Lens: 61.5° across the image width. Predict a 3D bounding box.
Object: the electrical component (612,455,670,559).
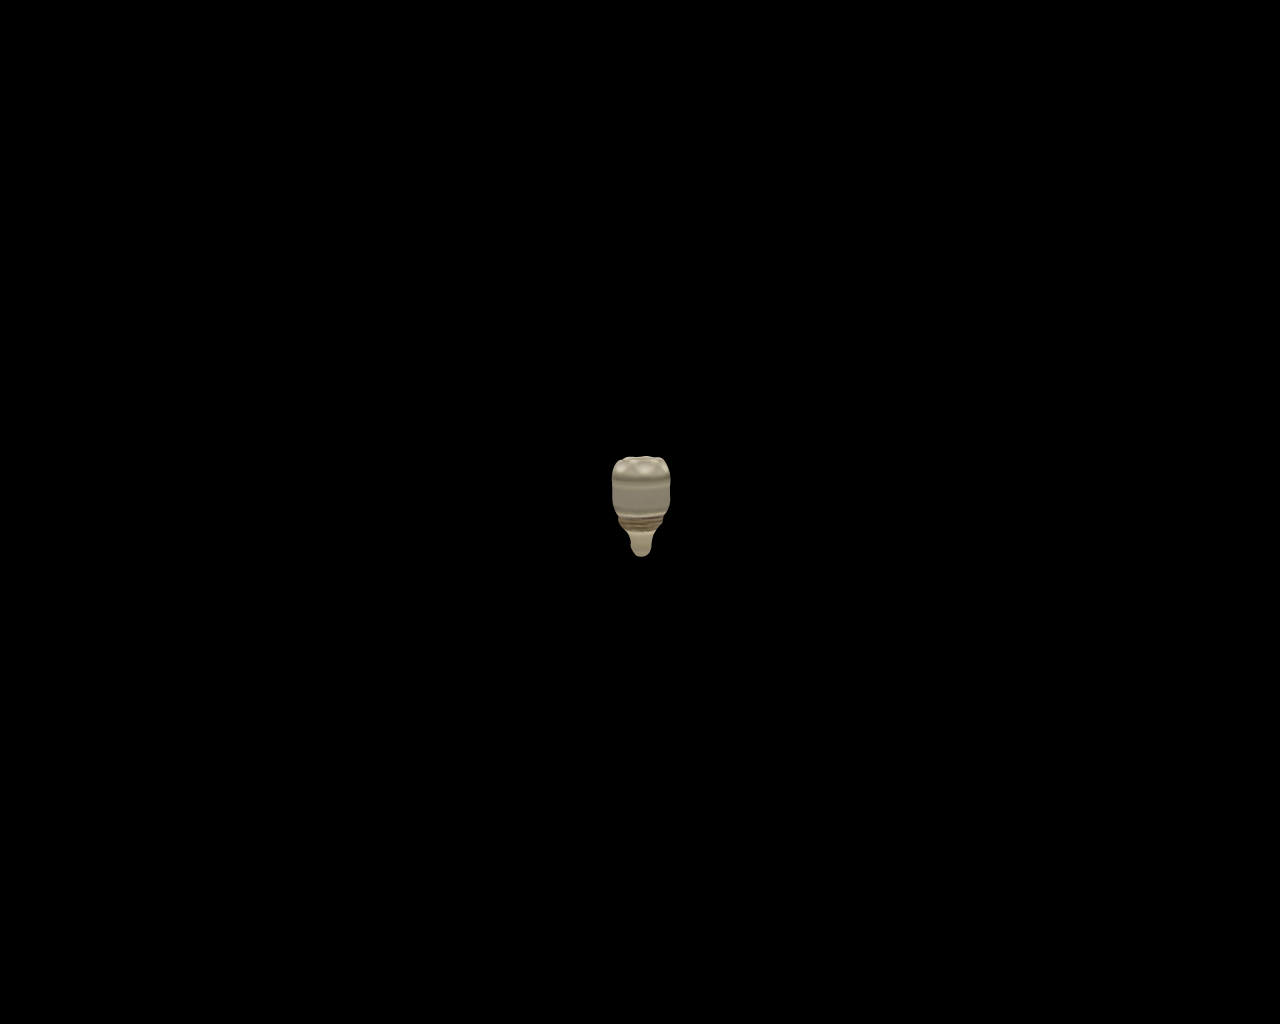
[{"bbox_3d":[0.001,-0.003,0.650,0.035,0.061,0.035,0,9,0],"label":"electrical component"}]
